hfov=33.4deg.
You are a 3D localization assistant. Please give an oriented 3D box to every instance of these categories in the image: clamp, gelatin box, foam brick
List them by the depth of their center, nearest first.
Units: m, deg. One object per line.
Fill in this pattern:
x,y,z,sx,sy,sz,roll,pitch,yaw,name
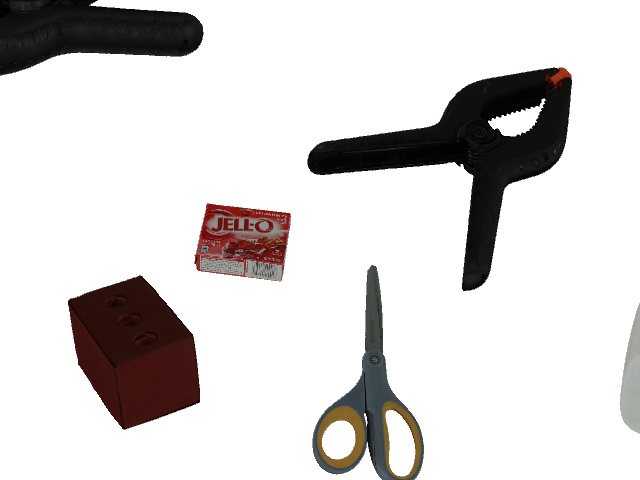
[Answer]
-0.167,-0.130,0.614,0.171,0.039,0.120,-10,31,-29,clamp
-0.115,0.068,0.658,0.052,0.051,0.078,-19,37,-27,foam brick
0.119,-0.059,0.781,0.209,0.165,0.036,-30,-32,-21,clamp
-0.078,0.001,1.081,0.089,0.073,0.030,7,-44,-1,gelatin box

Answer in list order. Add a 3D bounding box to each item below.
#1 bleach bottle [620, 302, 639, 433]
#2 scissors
0.277,0.062,0.758,0.103,0.068,0.250,11,22,19,bleach bottle
0.027,0.110,0.873,0.096,0.202,0.016,-9,-34,-12,scissors
